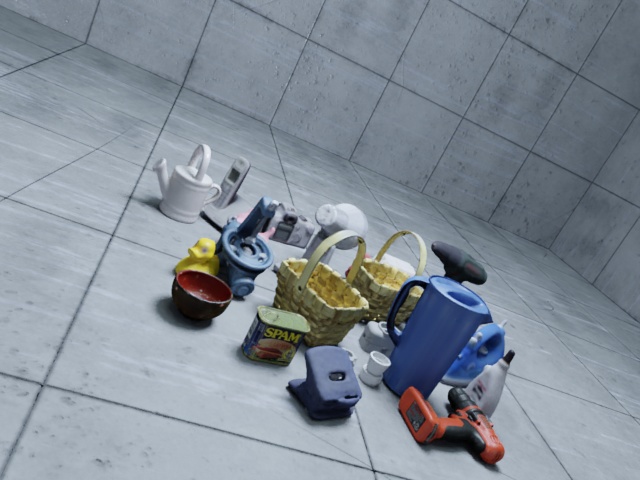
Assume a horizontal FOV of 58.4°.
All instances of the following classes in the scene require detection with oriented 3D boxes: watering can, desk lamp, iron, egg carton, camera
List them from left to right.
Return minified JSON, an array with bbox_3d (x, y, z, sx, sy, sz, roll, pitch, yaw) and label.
[{"bbox_3d":[-0.326,-0.149,1.421,0.100,0.194,0.173,39,21,34],"label":"watering can"},{"bbox_3d":[-0.098,-0.060,1.653,0.144,0.101,0.136,16,20,-30],"label":"camera"},{"bbox_3d":[0.013,0.005,1.444,0.117,0.213,0.204,34,19,22],"label":"desk lamp"},{"bbox_3d":[0.223,0.099,1.720,0.150,0.069,0.107,22,18,-16],"label":"egg carton"},{"bbox_3d":[0.374,0.260,1.366,0.118,0.141,0.259,37,20,28],"label":"iron"}]

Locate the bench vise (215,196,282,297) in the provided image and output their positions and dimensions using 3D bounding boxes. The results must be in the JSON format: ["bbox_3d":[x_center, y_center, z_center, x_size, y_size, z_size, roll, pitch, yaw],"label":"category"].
[{"bbox_3d":[-0.167,-0.016,1.235,0.122,0.219,0.206,7,26,-47],"label":"bench vise"}]

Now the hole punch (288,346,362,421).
[{"bbox_3d":[0.019,0.245,0.986,0.109,0.091,0.100,9,25,-44],"label":"hole punch"}]

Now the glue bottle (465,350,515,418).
[{"bbox_3d":[0.352,0.296,1.182,0.037,0.173,0.078,18,20,-26],"label":"glue bottle"}]

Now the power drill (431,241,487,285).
[{"bbox_3d":[0.366,0.117,1.644,0.230,0.208,0.075,16,21,-31],"label":"power drill"}]

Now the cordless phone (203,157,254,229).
[{"bbox_3d":[-0.213,-0.113,1.496,0.147,0.185,0.094,36,20,25],"label":"cordless phone"}]

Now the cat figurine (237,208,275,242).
[{"bbox_3d":[-0.169,-0.020,1.409,0.128,0.117,0.067,15,21,-34],"label":"cat figurine"}]

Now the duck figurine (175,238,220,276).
[{"bbox_3d":[-0.245,0.036,1.198,0.077,0.086,0.105,35,20,25],"label":"duck figurine"}]

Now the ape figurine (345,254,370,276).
[{"bbox_3d":[0.111,0.077,1.583,0.078,0.092,0.076,12,23,-40],"label":"ape figurine"}]
